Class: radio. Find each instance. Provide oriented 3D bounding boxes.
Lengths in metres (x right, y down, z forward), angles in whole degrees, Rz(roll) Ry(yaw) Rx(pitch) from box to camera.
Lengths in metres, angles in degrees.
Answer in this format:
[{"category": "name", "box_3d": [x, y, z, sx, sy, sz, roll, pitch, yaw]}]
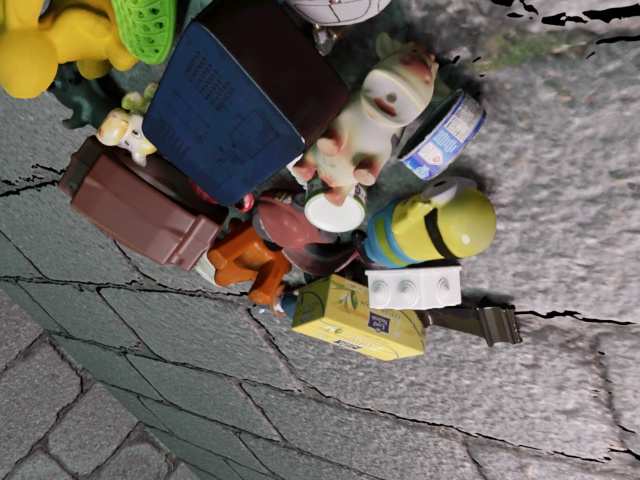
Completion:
[{"category": "radio", "box_3d": [-0.081, -0.118, 0.503, 0.131, 0.073, 0.230, 44, 154, -13]}]

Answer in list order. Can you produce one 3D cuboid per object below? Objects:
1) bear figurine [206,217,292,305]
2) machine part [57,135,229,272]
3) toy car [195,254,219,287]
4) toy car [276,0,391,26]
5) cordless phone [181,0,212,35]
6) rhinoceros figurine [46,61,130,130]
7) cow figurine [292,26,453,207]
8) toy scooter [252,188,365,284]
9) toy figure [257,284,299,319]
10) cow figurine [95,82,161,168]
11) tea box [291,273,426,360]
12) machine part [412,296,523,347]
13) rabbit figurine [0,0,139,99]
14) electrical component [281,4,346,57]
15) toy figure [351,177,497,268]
[{"category": "bear figurine", "box_3d": [-0.128, 0.036, 0.838, 0.120, 0.132, 0.196, 46, 143, -14]}, {"category": "machine part", "box_3d": [-0.231, -0.054, 0.730, 0.201, 0.087, 0.201, 34, -171, -12]}, {"category": "toy car", "box_3d": [-0.229, 0.003, 0.955, 0.201, 0.056, 0.073, 44, 146, -11]}, {"category": "toy car", "box_3d": [0.015, -0.228, 0.430, 0.162, 0.109, 0.102, 10, 150, 23]}, {"category": "cordless phone", "box_3d": [-0.102, -0.178, 0.607, 0.146, 0.089, 0.184, 37, 142, 1]}, {"category": "rhinoceros figurine", "box_3d": [-0.344, -0.209, 0.793, 0.190, 0.073, 0.112, 42, 147, -8]}, {"category": "cow figurine", "box_3d": [0.052, -0.116, 0.521, 0.085, 0.127, 0.195, 35, 162, -7]}, {"category": "toy scooter", "box_3d": [-0.001, -0.002, 0.729, 0.135, 0.075, 0.183, -10, 127, 46]}, {"category": "toy figure", "box_3d": [-0.053, 0.109, 0.921, 0.155, 0.064, 0.057, 14, 177, 38]}, {"category": "cow figurine", "box_3d": [-0.217, -0.139, 0.689, 0.098, 0.167, 0.068, 38, 113, -13]}, {"category": "tea box", "box_3d": [0.057, 0.114, 0.763, 0.169, 0.068, 0.098, 21, 153, -22]}, {"category": "machine part", "box_3d": [0.193, 0.104, 0.711, 0.139, 0.039, 0.084, 5, 140, 37]}, {"category": "rabbit figurine", "box_3d": [-0.315, -0.244, 0.640, 0.122, 0.173, 0.162, 18, 146, 33]}, {"category": "electrical component", "box_3d": [-0.027, -0.216, 0.514, 0.102, 0.045, 0.078, 40, 155, -6]}, {"category": "toy figure", "box_3d": [0.115, -0.012, 0.606, 0.089, 0.082, 0.180, 49, 143, -10]}]
